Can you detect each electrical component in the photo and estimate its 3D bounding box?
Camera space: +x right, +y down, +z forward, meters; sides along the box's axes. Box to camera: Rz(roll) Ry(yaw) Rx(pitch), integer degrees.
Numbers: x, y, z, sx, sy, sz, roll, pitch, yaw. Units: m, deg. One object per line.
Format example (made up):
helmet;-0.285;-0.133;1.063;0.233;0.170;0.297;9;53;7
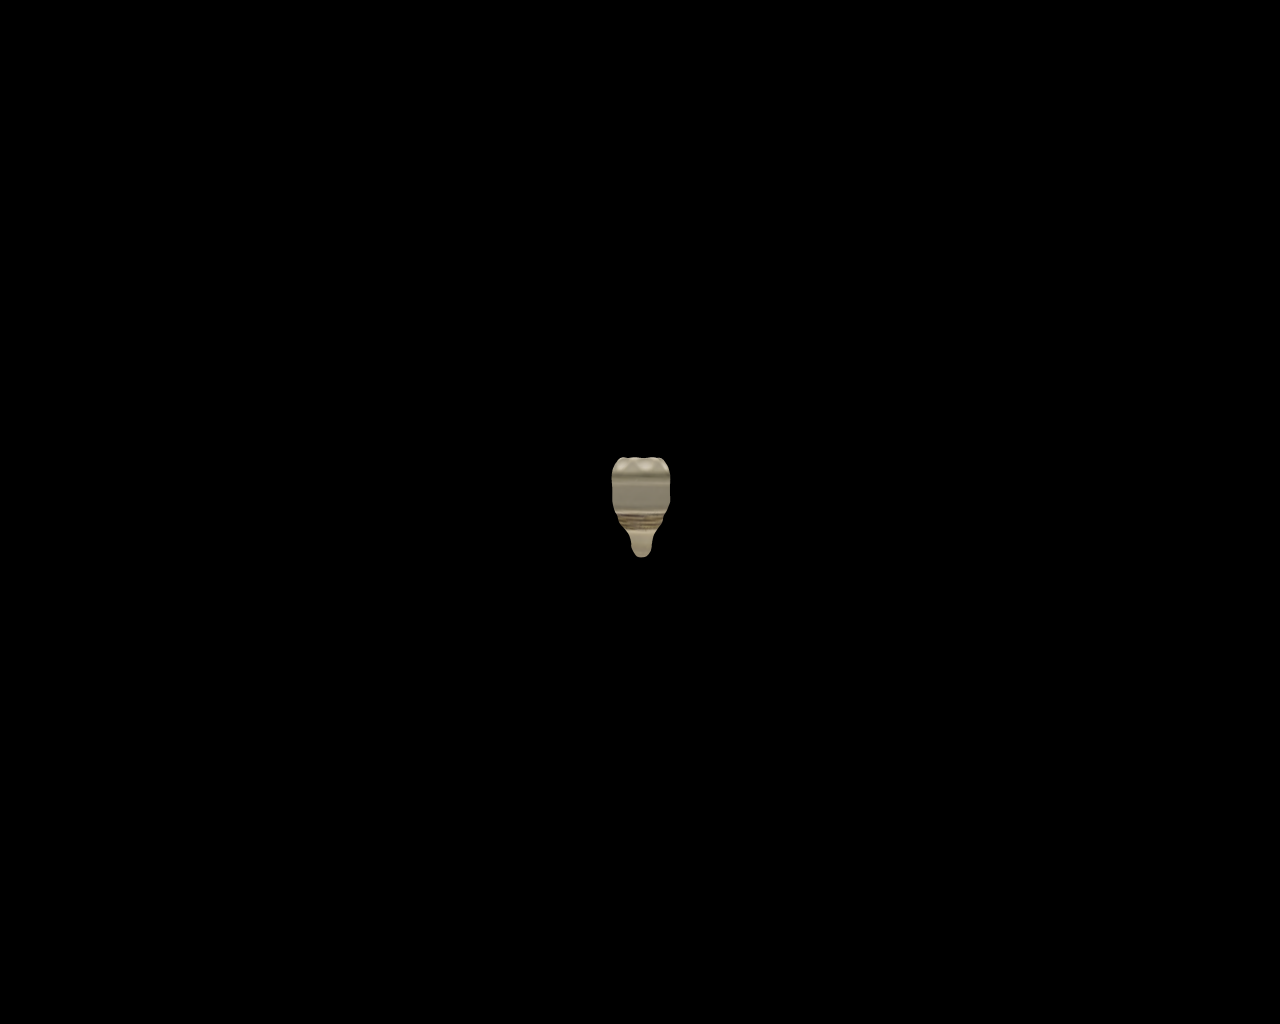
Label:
electrical component;0.001;-0.003;0.650;0.035;0.061;0.035;0;2;0
